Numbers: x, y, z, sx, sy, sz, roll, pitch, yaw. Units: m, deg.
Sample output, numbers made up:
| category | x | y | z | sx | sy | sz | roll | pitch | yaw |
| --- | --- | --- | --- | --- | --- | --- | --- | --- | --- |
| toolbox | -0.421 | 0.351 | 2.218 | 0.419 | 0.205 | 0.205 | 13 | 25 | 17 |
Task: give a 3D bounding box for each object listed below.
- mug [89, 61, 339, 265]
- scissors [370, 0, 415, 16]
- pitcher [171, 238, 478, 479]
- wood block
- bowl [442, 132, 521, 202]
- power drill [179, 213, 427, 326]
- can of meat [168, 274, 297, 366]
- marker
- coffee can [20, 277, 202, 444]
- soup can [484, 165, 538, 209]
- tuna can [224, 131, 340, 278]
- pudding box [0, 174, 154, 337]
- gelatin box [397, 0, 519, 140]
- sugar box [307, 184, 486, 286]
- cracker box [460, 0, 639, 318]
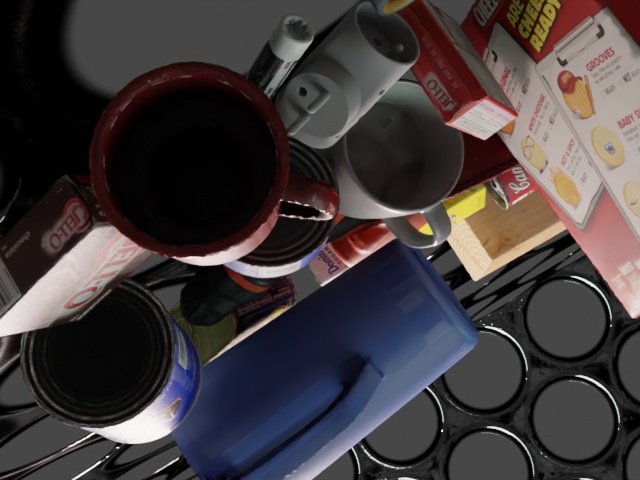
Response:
| category | x | y | z | sx | sy | sz | roll | pitch | yaw |
| --- | --- | --- | --- | --- | --- | --- | --- | --- | --- |
| mug | -0.048 | -0.030 | 0.529 | 0.117 | 0.093 | 0.081 | 10 | 172 | 2 |
| scissors | 0.081 | -0.172 | 0.485 | 0.096 | 0.016 | 0.202 | -17 | 161 | -49 |
| pitcher | 0.004 | 0.112 | 0.856 | 0.243 | 0.149 | 0.144 | -37 | 147 | 8 |
| wood block | 0.235 | -0.052 | 1.137 | 0.206 | 0.091 | 0.090 | -29 | 167 | -11 |
| bowl | 0.120 | -0.081 | 0.779 | 0.162 | 0.055 | 0.162 | -28 | -174 | 3 |
| power drill | -0.006 | 0.001 | 0.849 | 0.185 | 0.057 | 0.187 | -40 | 165 | 32 |
| can of meat | -0.079 | 0.065 | 0.930 | 0.083 | 0.057 | 0.102 | -22 | 164 | -45 |
| marker | -0.037 | -0.076 | 0.570 | 0.020 | 0.020 | 0.121 | -22 | 164 | -36 |
| coffee can | -0.143 | 0.088 | 0.757 | 0.102 | 0.103 | 0.140 | -30 | 167 | -7 |
| soup can | 0.194 | -0.083 | 0.973 | 0.102 | 0.068 | 0.068 | -32 | 167 | 0 |
| tuna can | -0.032 | -0.021 | 0.637 | 0.086 | 0.086 | 0.034 | -29 | 169 | -12 |
| pudding box | -0.139 | 0.008 | 0.603 | 0.114 | 0.039 | 0.089 | -38 | 166 | 25 |
| gelatin box | 0.077 | -0.099 | 0.623 | 0.030 | 0.073 | 0.089 | -36 | 167 | 19 |
| sugar box | 0.072 | -0.011 | 1.014 | 0.176 | 0.048 | 0.093 | -33 | 167 | 3 |
| cracker box | 0.179 | -0.078 | 0.623 | 0.072 | 0.214 | 0.164 | -29 | 168 | -19 |
